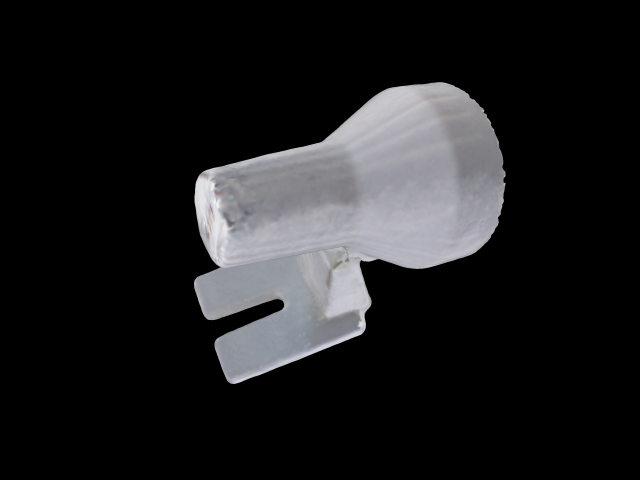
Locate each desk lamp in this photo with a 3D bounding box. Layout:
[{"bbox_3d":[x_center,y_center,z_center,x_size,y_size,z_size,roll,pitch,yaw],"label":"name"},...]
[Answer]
[{"bbox_3d":[0.004,0.001,0.400,0.203,0.213,0.117,-22,65,-10],"label":"desk lamp"}]
